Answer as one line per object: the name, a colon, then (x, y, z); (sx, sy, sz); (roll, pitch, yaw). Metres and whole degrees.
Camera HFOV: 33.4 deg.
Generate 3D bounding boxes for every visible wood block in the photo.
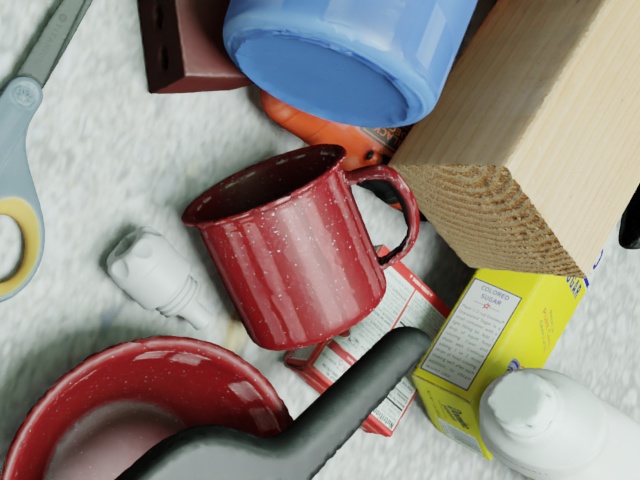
wood block: (0.139, -0.089, 0.597); (0.090, 0.090, 0.206); (46, 66, -30)

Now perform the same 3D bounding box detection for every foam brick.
foam brick: (-0.063, -0.118, 0.561); (0.051, 0.053, 0.078); (-8, 92, -30)

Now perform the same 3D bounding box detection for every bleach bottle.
bleach bottle: (0.161, 0.128, 0.606); (0.250, 0.103, 0.068); (40, 69, -51)

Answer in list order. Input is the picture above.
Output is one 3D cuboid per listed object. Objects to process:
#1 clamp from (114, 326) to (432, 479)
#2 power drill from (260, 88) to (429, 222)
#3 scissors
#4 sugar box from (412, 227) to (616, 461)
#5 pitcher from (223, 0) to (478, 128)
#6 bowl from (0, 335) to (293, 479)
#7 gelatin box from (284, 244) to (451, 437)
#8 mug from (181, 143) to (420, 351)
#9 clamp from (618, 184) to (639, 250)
clamp: (-0.022, 0.143, 0.522); (0.209, 0.036, 0.164); (-12, 94, -28)
power drill: (0.071, -0.108, 0.636); (0.184, 0.057, 0.187); (32, 73, -30)
scissors: (-0.141, -0.052, 0.535); (0.201, 0.016, 0.096); (-49, 113, -21)
sugar box: (0.124, 0.037, 0.648); (0.176, 0.048, 0.093); (-54, 150, -17)
pitcher: (0.030, -0.188, 0.526); (0.243, 0.149, 0.145); (-71, 155, -14)
bowl: (-0.089, 0.128, 0.539); (0.161, 0.055, 0.162); (1, 88, -30)
gelatin box: (0.031, 0.059, 0.625); (0.073, 0.030, 0.089); (42, 69, -24)
mug: (-0.004, 0.001, 0.565); (0.117, 0.093, 0.081); (-21, 108, 6)
clamp: (0.229, -0.074, 0.734); (0.171, 0.039, 0.120); (-30, 100, -28)
